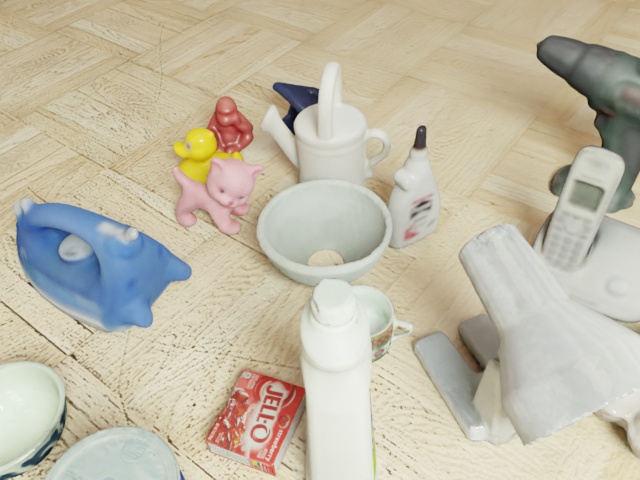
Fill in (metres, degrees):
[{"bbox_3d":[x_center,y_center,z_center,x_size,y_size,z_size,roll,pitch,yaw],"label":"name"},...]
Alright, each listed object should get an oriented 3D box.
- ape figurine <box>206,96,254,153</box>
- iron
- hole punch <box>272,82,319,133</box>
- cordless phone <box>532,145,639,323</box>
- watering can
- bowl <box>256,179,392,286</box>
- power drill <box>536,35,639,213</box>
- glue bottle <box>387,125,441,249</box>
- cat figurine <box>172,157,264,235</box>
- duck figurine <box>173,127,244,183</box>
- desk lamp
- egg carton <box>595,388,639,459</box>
[{"bbox_3d":[-0.144,-0.181,0.897,0.078,0.092,0.076,-3,45,1],"label":"ape figurine"},{"bbox_3d":[-0.292,0.007,0.685,0.257,0.141,0.119,16,49,19],"label":"iron"},{"bbox_3d":[-0.015,-0.212,0.921,0.101,0.091,0.108,-25,49,-20],"label":"hole punch"},{"bbox_3d":[0.321,-0.007,0.632,0.147,0.185,0.094,22,51,24],"label":"cordless phone"},{"bbox_3d":[0.007,-0.147,0.782,0.173,0.194,0.100,-9,45,-5],"label":"watering can"},{"bbox_3d":[0.007,0.003,0.719,0.167,0.075,0.167,-2,45,2],"label":"bowl"},{"bbox_3d":[0.375,-0.145,0.748,0.229,0.209,0.076,23,51,24],"label":"power drill"},{"bbox_3d":[0.118,-0.068,0.713,0.078,0.173,0.037,-28,50,-22],"label":"glue bottle"},{"bbox_3d":[-0.139,-0.072,0.771,0.127,0.118,0.067,9,47,12],"label":"cat figurine"},{"bbox_3d":[-0.167,-0.126,0.848,0.104,0.086,0.077,-3,45,1],"label":"duck figurine"},{"bbox_3d":[0.175,0.102,0.513,0.118,0.214,0.202,-19,47,-15],"label":"desk lamp"},{"bbox_3d":[0.344,0.149,0.558,0.150,0.069,0.107,-24,49,-19],"label":"egg carton"}]
